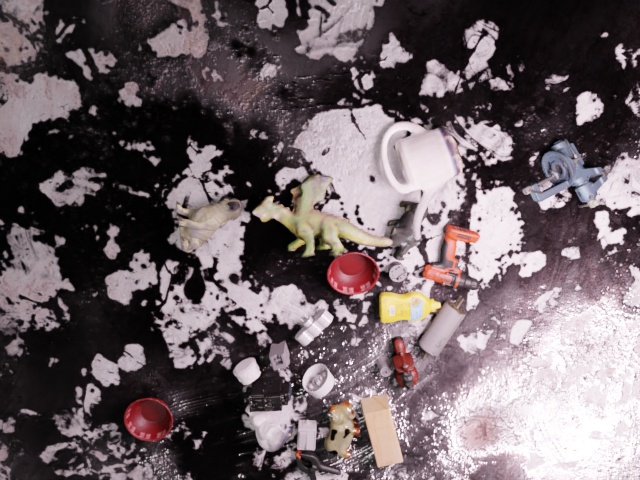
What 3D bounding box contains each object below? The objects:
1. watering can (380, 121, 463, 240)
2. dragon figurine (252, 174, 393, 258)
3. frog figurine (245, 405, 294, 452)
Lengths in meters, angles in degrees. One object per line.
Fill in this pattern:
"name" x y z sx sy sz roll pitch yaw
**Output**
"watering can" 0.308 -0.192 1.498 0.224 0.103 0.350 -18 83 6
"dragon figurine" 0.005 -0.078 1.548 0.410 0.123 0.242 -6 96 -1
"frog figurine" -0.185 0.613 1.689 0.159 0.137 0.123 33 86 -9
